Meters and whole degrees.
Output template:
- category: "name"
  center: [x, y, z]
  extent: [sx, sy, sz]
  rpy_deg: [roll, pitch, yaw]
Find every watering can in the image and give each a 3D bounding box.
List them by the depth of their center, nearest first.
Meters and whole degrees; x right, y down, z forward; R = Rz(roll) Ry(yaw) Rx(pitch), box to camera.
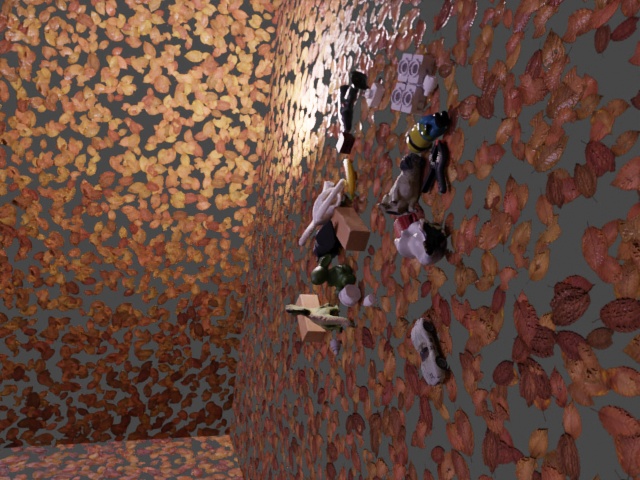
- category: "watering can"
  center: [0.007, -0.111, 2.210]
  extent: [0.350, 0.104, 0.222]
  rpy_deg: [-56, -3, -10]

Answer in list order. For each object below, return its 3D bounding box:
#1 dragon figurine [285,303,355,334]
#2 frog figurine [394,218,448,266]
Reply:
- category: "dragon figurine"
  center: [-0.031, 0.321, 2.178]
  extent: [0.408, 0.242, 0.123]
  rpy_deg: [168, 111, -71]
- category: "frog figurine"
  center: [0.301, 0.014, 1.539]
  extent: [0.139, 0.123, 0.157]
  rpy_deg: [67, 153, 12]
